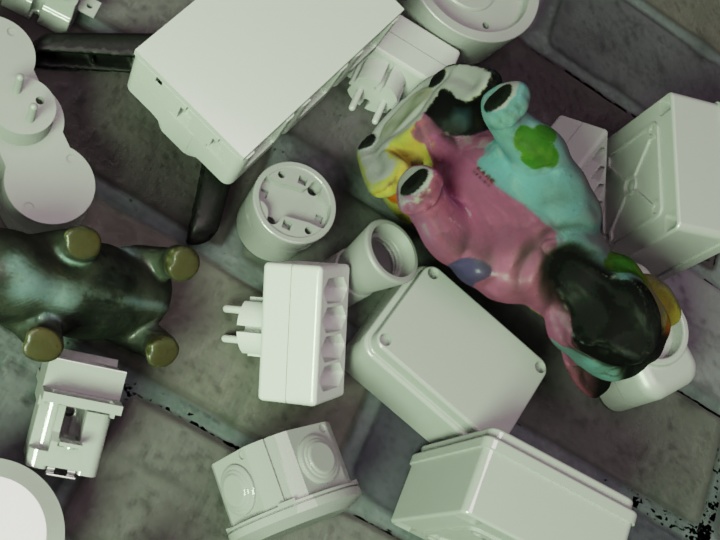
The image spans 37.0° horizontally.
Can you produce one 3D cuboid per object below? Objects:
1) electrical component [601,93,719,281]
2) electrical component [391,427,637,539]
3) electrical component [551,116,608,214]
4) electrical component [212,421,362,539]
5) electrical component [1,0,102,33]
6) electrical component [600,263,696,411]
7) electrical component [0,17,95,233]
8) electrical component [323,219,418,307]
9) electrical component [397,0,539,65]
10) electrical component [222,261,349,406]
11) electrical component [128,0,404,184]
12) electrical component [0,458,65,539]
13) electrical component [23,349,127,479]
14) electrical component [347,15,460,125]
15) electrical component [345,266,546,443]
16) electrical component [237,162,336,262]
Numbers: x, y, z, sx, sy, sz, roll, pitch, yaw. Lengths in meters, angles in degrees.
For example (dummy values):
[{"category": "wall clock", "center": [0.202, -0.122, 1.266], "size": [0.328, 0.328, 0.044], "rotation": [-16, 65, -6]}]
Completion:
[{"category": "electrical component", "center": [0.221, -0.056, 0.787], "size": [0.056, 0.109, 0.108], "rotation": [10, 69, -18]}, {"category": "electrical component", "center": [0.092, 0.149, 0.659], "size": [0.109, 0.109, 0.056], "rotation": [29, 66, -12]}, {"category": "electrical component", "center": [0.134, -0.068, 0.777], "size": [0.076, 0.083, 0.047], "rotation": [24, 57, 28]}, {"category": "electrical component", "center": [-0.043, 0.125, 0.625], "size": [0.080, 0.080, 0.051], "rotation": [-14, 74, -27]}, {"category": "electrical component", "center": [-0.194, -0.184, 0.677], "size": [0.066, 0.055, 0.048], "rotation": [26, 64, -14]}, {"category": "electrical component", "center": [0.193, 0.047, 0.767], "size": [0.054, 0.059, 0.095], "rotation": [-22, 82, -28]}, {"category": "electrical component", "center": [-0.200, -0.089, 0.631], "size": [0.052, 0.074, 0.138], "rotation": [-23, 83, -29]}, {"category": "electrical component", "center": [0.000, 0.000, 0.694], "size": [0.044, 0.065, 0.044], "rotation": [22, 54, -34]}, {"category": "electrical component", "center": [0.071, -0.203, 0.798], "size": [0.108, 0.060, 0.108], "rotation": [8, 70, -21]}, {"category": "electrical component", "center": [-0.051, 0.036, 0.663], "size": [0.076, 0.047, 0.083], "rotation": [4, 93, 21]}, {"category": "electrical component", "center": [-0.060, -0.137, 0.672], "size": [0.089, 0.062, 0.150], "rotation": [45, 67, -3]}, {"category": "electrical component", "center": [-0.199, 0.142, 0.565], "size": [0.080, 0.051, 0.080], "rotation": [8, 70, -21]}, {"category": "electrical component", "center": [-0.160, 0.079, 0.595], "size": [0.042, 0.081, 0.063], "rotation": [15, 89, -18]}, {"category": "electrical component", "center": [0.015, -0.137, 0.758], "size": [0.083, 0.047, 0.075], "rotation": [29, 64, -13]}, {"category": "electrical component", "center": [0.055, 0.061, 0.702], "size": [0.113, 0.057, 0.078], "rotation": [41, 61, -6]}, {"category": "electrical component", "center": [-0.050, -0.036, 0.695], "size": [0.055, 0.047, 0.055], "rotation": [8, 70, -21]}]
